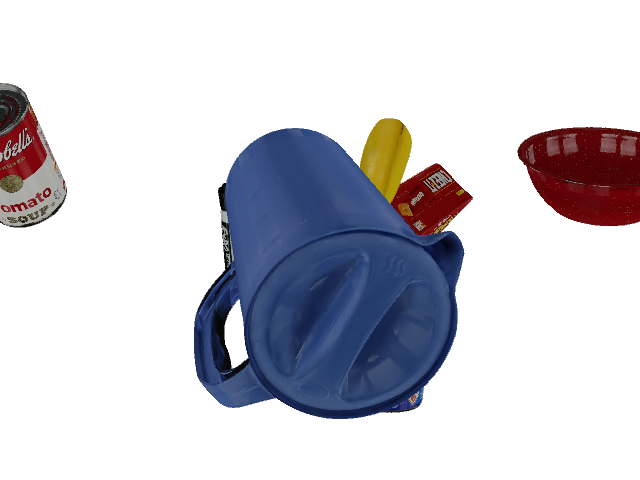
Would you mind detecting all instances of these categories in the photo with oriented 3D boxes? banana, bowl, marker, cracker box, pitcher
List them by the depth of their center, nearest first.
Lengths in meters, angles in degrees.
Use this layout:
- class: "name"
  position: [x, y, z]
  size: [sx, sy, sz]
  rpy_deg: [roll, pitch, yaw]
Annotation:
- class: "pitcher"
  position: [-0.011, 0.013, 0.750]
  size: [0.149, 0.145, 0.243]
  rpy_deg: [6, 22, -14]
- class: "banana"
  position: [0.052, -0.069, 0.896]
  size: [0.037, 0.070, 0.197]
  rpy_deg: [25, 25, -2]
- class: "bowl"
  position: [0.265, -0.056, 1.001]
  size: [0.162, 0.055, 0.162]
  rpy_deg: [-1, 25, 0]
- class: "marker"
  position: [-0.096, -0.007, 1.140]
  size: [0.020, 0.121, 0.020]
  rpy_deg: [-2, 33, 1]
- class: "cracker box"
  position: [0.065, 0.016, 1.277]
  size: [0.214, 0.072, 0.163]
  rpy_deg: [-49, -9, 34]

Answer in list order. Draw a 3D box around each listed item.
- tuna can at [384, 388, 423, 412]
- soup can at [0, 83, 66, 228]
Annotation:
- class: "tuna can"
  position: [0.052, 0.127, 0.968]
  size: [0.086, 0.034, 0.086]
  rpy_deg: [5, 11, -1]
- class: "soup can"
  position: [-0.256, -0.068, 0.875]
  size: [0.068, 0.068, 0.102]
  rpy_deg: [0, -42, 11]
